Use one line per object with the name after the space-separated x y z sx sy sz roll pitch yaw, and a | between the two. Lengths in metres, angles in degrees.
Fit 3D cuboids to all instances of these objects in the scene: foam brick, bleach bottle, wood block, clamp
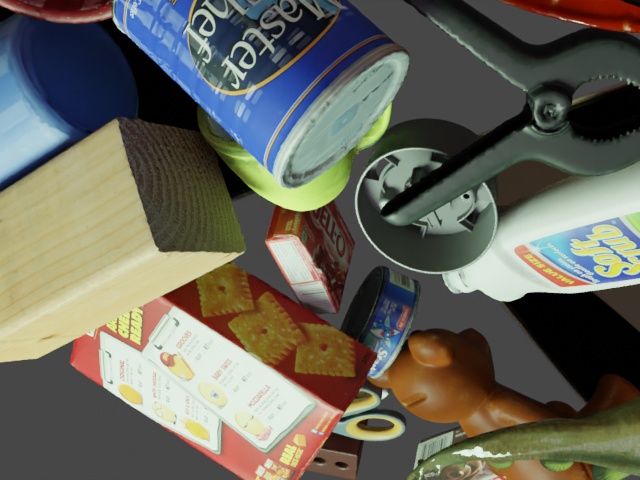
0.004 0.193 1.033 0.078 0.051 0.053 10 140 7 | foam brick
0.197 -0.004 0.737 0.251 0.068 0.102 -22 128 39 | bleach bottle
-0.163 0.007 0.711 0.206 0.090 0.090 -26 165 29 | wood block
0.133 -0.093 0.652 0.210 0.036 0.164 -6 117 6 | clamp

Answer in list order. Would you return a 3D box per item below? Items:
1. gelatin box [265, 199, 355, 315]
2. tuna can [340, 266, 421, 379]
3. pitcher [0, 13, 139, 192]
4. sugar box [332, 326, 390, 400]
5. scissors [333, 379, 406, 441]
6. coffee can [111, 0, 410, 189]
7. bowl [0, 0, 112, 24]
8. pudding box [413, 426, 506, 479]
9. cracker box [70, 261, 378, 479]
-0.005 0.001 0.797 0.030 0.073 0.089 -6 135 22 | gelatin box
0.045 0.064 0.844 0.033 0.086 0.086 25 139 -9 | tuna can
-0.239 -0.064 0.763 0.243 0.149 0.145 -23 88 33 | pitcher
-0.032 0.100 0.944 0.176 0.048 0.093 28 139 -20 | sugar box
-0.003 0.173 0.974 0.096 0.016 0.202 32 138 -23 | scissors
-0.034 -0.113 0.607 0.140 0.102 0.103 44 141 12 | coffee can
-0.160 -0.206 0.620 0.162 0.055 0.162 9 140 8 | bowl
0.160 0.212 1.015 0.114 0.039 0.090 -26 125 39 | pudding box
-0.081 0.093 0.836 0.214 0.072 0.164 33 139 5 | cracker box
